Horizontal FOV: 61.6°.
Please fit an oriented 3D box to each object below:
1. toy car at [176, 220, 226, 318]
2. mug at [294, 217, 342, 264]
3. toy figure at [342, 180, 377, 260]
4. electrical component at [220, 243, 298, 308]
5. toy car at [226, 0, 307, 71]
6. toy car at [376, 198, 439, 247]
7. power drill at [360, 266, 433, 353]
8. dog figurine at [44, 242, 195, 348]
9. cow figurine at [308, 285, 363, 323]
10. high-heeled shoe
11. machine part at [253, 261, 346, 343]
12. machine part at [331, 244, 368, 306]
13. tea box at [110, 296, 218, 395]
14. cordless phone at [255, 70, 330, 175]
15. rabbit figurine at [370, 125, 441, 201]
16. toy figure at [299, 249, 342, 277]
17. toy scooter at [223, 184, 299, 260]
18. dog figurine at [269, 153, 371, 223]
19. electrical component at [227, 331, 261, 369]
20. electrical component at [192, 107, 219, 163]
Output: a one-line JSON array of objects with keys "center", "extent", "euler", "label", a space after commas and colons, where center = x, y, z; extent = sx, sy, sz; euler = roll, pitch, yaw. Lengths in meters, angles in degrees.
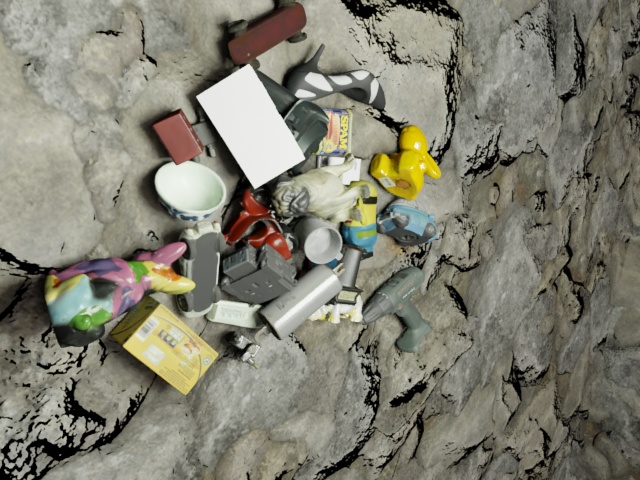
[{"center": [-0.218, 0.054, 0.966], "extent": [0.073, 0.056, 0.201], "euler": [-17, 130, -39], "label": "toy car"}, {"center": [-0.002, -0.003, 1.125], "extent": [0.109, 0.107, 0.080], "euler": [30, 99, -32], "label": "mug"}, {"center": [0.091, -0.047, 1.226], "extent": [0.089, 0.082, 0.180], "euler": [-25, 112, -48], "label": "toy figure"}, {"center": [-0.124, 0.066, 1.030], "extent": [0.134, 0.115, 0.058], "euler": [42, 27, -45], "label": "electrical component"}, {"center": [-0.099, -0.384, 0.996], "extent": [0.202, 0.053, 0.089], "euler": [-44, 136, -30], "label": "toy car"}, {"center": [0.213, -0.052, 1.327], "extent": [0.161, 0.109, 0.103], "euler": [23, 61, -30], "label": "toy car"}, {"center": [0.202, 0.194, 1.387], "extent": [0.232, 0.086, 0.207], "euler": [-45, 118, -28], "label": "power drill"}, {"center": [-0.306, 0.074, 0.847], "extent": [0.219, 0.192, 0.108], "euler": [-17, 106, -21], "label": "dog figurine"}, {"center": [0.028, 0.139, 1.220], "extent": [0.167, 0.068, 0.098], "euler": [6, 91, -45], "label": "cow figurine"}, {"center": [0.040, -0.295, 1.123], "extent": [0.248, 0.086, 0.145], "euler": [28, 84, -37], "label": "high-heeled shoe"}, {"center": [-0.040, 0.123, 1.098], "extent": [0.243, 0.079, 0.079], "euler": [-37, 123, -18], "label": "machine part"}, {"center": [0.066, 0.078, 1.185], "extent": [0.084, 0.039, 0.138], "euler": [8, 96, -36], "label": "machine part"}, {"center": [-0.276, 0.188, 0.965], "extent": [0.098, 0.068, 0.169], "euler": [-50, 128, -21], "label": "tea box"}, {"center": [-0.086, -0.225, 1.034], "extent": [0.184, 0.089, 0.146], "euler": [32, 110, -18], "label": "cordless phone"}, {"center": [0.222, -0.192, 1.286], "extent": [0.162, 0.122, 0.173], "euler": [35, 58, -33], "label": "rabbit figurine"}, {"center": [-0.008, 0.072, 1.180], "extent": [0.154, 0.064, 0.057], "euler": [-55, 167, -11], "label": "toy figure"}, {"center": [-0.127, -0.010, 1.045], "extent": [0.135, 0.075, 0.183], "euler": [-39, 128, -16], "label": "toy scooter"}, {"center": [-0.019, -0.077, 1.055], "extent": [0.190, 0.121, 0.172], "euler": [-17, 148, -22], "label": "dog figurine"}, {"center": [-0.152, 0.218, 1.068], "extent": [0.078, 0.102, 0.045], "euler": [34, 74, -14], "label": "electrical component"}, {"center": [-0.216, -0.188, 0.960], "extent": [0.063, 0.021, 0.093], "euler": [-26, 117, -33], "label": "electrical component"}]
